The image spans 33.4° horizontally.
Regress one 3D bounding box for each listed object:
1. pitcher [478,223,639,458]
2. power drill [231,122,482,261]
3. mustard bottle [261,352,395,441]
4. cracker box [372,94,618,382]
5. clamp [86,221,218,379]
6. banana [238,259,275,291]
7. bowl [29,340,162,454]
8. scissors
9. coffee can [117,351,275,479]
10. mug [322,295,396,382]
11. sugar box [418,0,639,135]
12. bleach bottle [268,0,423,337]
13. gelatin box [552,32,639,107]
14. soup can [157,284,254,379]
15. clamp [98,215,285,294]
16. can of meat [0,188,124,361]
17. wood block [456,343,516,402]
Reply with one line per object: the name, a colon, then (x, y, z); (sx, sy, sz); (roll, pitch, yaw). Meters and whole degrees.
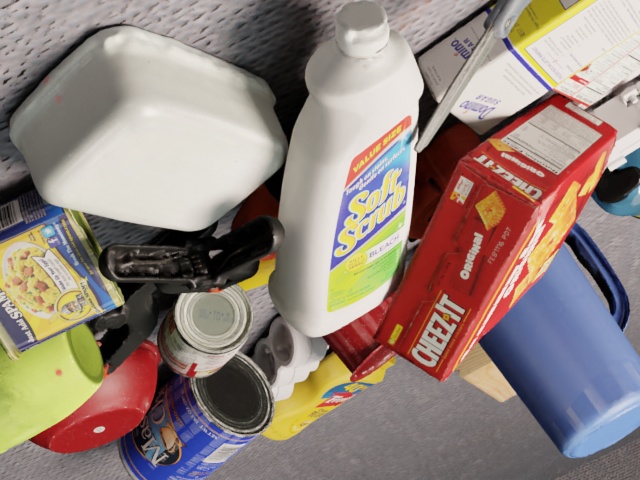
pitcher: (0.224, 0.079, 1.031); (0.149, 0.243, 0.144); (-40, 150, 15)
power drill: (0.041, -0.056, 0.819); (0.187, 0.057, 0.185); (-1, 144, -39)
mustard bottle: (0.014, 0.162, 1.225); (0.192, 0.058, 0.096); (-34, 156, 19)
cracker box: (0.142, -0.007, 0.824); (0.213, 0.072, 0.164); (-34, 152, -55)
clamp: (-0.180, 0.050, 0.844); (0.164, 0.036, 0.210); (-9, 147, -29)
banana: (-0.008, 0.003, 0.919); (0.197, 0.037, 0.069); (-20, -176, -4)
bowl: (-0.217, 0.155, 0.999); (0.162, 0.055, 0.162); (-21, 156, -10)
scissors: (0.126, -0.144, 0.676); (0.096, 0.016, 0.202); (-8, 129, -58)
coffee can: (-0.127, 0.186, 1.088); (0.102, 0.103, 0.141); (3, 144, -46)
mug: (0.050, 0.071, 1.034); (0.117, 0.081, 0.093); (-34, 163, -20)
sugar box: (0.163, -0.149, 0.757); (0.176, 0.048, 0.093); (-30, 156, 20)
bleach bottle: (0.015, -0.044, 0.694); (0.102, 0.068, 0.251); (-29, 147, -22)
gelatin box: (0.221, -0.147, 0.833); (0.089, 0.030, 0.073); (-38, 154, 28)
soup can: (-0.099, 0.075, 0.907); (0.068, 0.068, 0.102); (-16, 167, -20)
clamp: (-0.092, 0.017, 0.749); (0.120, 0.039, 0.171); (-4, 168, -10)
can of meat: (-0.189, 0.018, 0.713); (0.084, 0.057, 0.102); (-25, 125, -6)
wood block: (0.215, 0.126, 1.302); (0.090, 0.091, 0.206); (-31, 155, 11)
